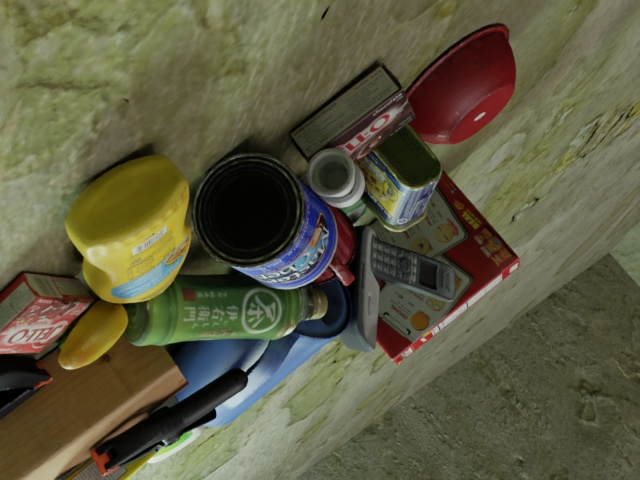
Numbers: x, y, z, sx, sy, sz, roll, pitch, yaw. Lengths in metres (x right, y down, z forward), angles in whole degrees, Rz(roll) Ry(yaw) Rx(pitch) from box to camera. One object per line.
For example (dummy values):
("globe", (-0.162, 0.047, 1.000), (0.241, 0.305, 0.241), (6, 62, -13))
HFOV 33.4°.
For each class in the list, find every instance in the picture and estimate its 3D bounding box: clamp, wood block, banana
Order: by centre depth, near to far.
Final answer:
("clamp", (-0.323, 0.145, 0.932), (0.209, 0.036, 0.165), (-27, 155, -43))
("banana", (-0.199, 0.083, 0.943), (0.069, 0.037, 0.198), (-50, -172, -10))
("wood block", (-0.244, 0.162, 1.060), (0.206, 0.091, 0.090), (-35, 164, -11))
("clamp", (-0.150, 0.185, 1.090), (0.171, 0.039, 0.120), (-26, 161, -43))

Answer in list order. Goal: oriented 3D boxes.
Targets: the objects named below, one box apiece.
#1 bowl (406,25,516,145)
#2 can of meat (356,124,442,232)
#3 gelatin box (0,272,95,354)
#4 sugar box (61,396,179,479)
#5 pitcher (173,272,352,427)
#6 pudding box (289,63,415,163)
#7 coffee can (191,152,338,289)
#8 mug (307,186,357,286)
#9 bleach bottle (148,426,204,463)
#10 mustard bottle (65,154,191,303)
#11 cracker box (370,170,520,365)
("bowl", (0.155, -0.153, 1.141), (0.162, 0.055, 0.162), (-35, 164, -12))
("can of meat", (0.074, -0.073, 1.097), (0.057, 0.102, 0.084), (-31, 161, -23))
("gelatin box", (-0.242, 0.063, 0.896), (0.073, 0.030, 0.089), (-41, 164, 10))
("sugar box", (-0.222, 0.241, 1.144), (0.175, 0.048, 0.094), (-34, 176, -46))
("pitcher", (-0.084, 0.124, 1.237), (0.148, 0.145, 0.243), (-7, 149, -45))
("pudding box", (0.032, -0.108, 1.013), (0.113, 0.039, 0.090), (-39, 165, 3))
("coffee can", (-0.047, -0.014, 0.981), (0.103, 0.103, 0.140), (-40, 164, 3))
("mug", (-0.007, 0.001, 1.101), (0.093, 0.117, 0.081), (-40, 160, 0))
("bleach bottle", (-0.223, 0.220, 1.326), (0.102, 0.068, 0.250), (-31, 161, -1))
("mustard bottle", (-0.152, 0.006, 0.883), (0.096, 0.058, 0.192), (-38, 165, -18))
("cracker box", (0.132, 0.036, 1.418), (0.213, 0.164, 0.072), (-39, 162, 0))
